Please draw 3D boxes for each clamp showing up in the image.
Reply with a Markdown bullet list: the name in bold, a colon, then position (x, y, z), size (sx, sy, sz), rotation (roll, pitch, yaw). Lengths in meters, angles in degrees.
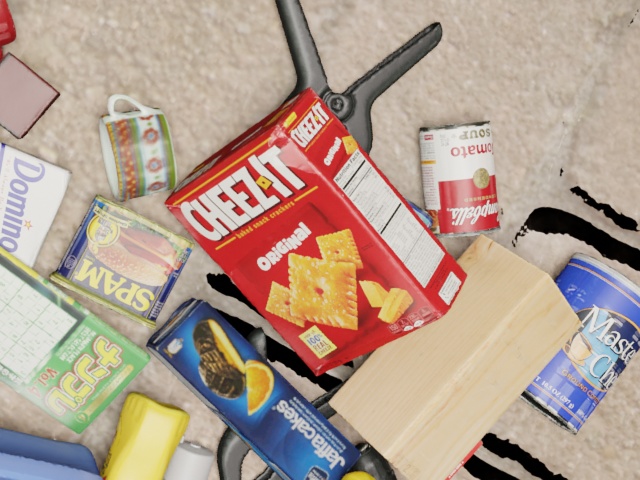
- **clamp**: position (0.022, -0.127, 0.973), size (0.164, 0.036, 0.210), rotation (8, 95, -14)
- **clamp**: position (-0.034, 0.177, 0.988), size (0.120, 0.039, 0.171), rotation (19, 91, -9)

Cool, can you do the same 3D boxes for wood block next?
- **wood block**: position (0.120, 0.110, 0.945), size (0.206, 0.091, 0.090), rotation (-47, 131, -5)

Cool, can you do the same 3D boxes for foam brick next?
- **foam brick**: position (-0.254, -0.119, 0.892), size (0.051, 0.078, 0.053), rotation (40, 88, -14)

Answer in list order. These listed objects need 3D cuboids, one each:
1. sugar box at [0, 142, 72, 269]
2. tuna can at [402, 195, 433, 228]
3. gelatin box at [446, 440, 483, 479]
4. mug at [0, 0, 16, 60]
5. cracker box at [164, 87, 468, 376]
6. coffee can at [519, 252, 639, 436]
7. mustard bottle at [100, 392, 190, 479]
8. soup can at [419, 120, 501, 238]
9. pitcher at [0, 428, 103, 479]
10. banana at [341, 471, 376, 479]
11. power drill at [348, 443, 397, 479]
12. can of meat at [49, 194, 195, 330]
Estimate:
- **sugar box**: position (-0.309, -0.050, 0.902), size (0.176, 0.048, 0.093), rotation (23, 90, -12)
- **tuna can**: position (0.059, -0.024, 0.966), size (0.086, 0.086, 0.034), rotation (31, 86, -13)
- **gelatin box**: position (0.098, 0.190, 1.022), size (0.089, 0.030, 0.073), rotation (44, 86, -10)
- **mug**: position (-0.298, -0.180, 0.877), size (0.081, 0.093, 0.117), rotation (-22, 130, -15)
- **cracker box**: position (-0.006, 0.001, 0.914), size (0.213, 0.164, 0.072), rotation (49, 43, -13)
- **coffee can**: position (0.241, 0.097, 1.009), size (0.102, 0.103, 0.140), rotation (39, 86, -13)
- **mustard bottle**: position (-0.173, 0.229, 0.918), size (0.058, 0.096, 0.191), rotation (23, 81, -13)
- **soup can**: position (0.129, -0.057, 0.988), size (0.068, 0.068, 0.102), rotation (-7, 96, -12)
- **pitcher**: position (-0.299, 0.195, 0.834), size (0.242, 0.145, 0.149), rotation (25, 98, -36)
- **banana**: position (0.031, 0.267, 0.930), size (0.037, 0.069, 0.198), rotation (0, 123, 0)
- **power drill**: position (0.013, 0.304, 0.999), size (0.187, 0.057, 0.184), rotation (-26, 100, -9)
- **can of meat**: position (-0.171, 0.018, 0.934), size (0.102, 0.057, 0.084), rotation (28, 86, -14)
